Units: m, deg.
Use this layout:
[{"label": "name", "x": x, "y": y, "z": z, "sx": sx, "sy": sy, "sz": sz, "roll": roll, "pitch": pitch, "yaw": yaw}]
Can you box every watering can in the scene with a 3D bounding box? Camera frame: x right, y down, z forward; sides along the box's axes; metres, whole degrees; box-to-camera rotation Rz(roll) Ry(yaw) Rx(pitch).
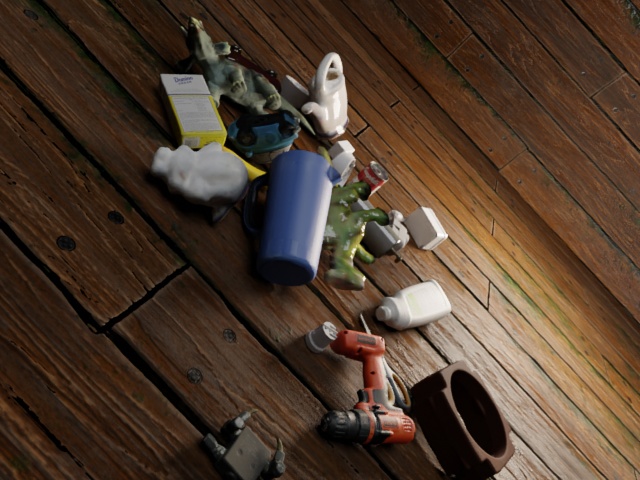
[{"label": "watering can", "x": 0.011, "y": -0.375, "z": 1.433, "sx": 0.219, "sy": 0.104, "sz": 0.356, "roll": 81, "pitch": 21, "yaw": -43}]

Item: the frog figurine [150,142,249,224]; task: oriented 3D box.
[{"label": "frog figurine", "x": -0.208, "y": -0.122, "z": 0.908, "sx": 0.157, "sy": 0.121, "sz": 0.140, "roll": 43, "pitch": 47, "yaw": -33}]

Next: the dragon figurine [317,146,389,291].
[{"label": "dragon figurine", "x": 0.003, "y": -0.056, "z": 1.111, "sx": 0.243, "sy": 0.119, "sz": 0.418, "roll": -5, "pitch": 52, "yaw": -38}]
